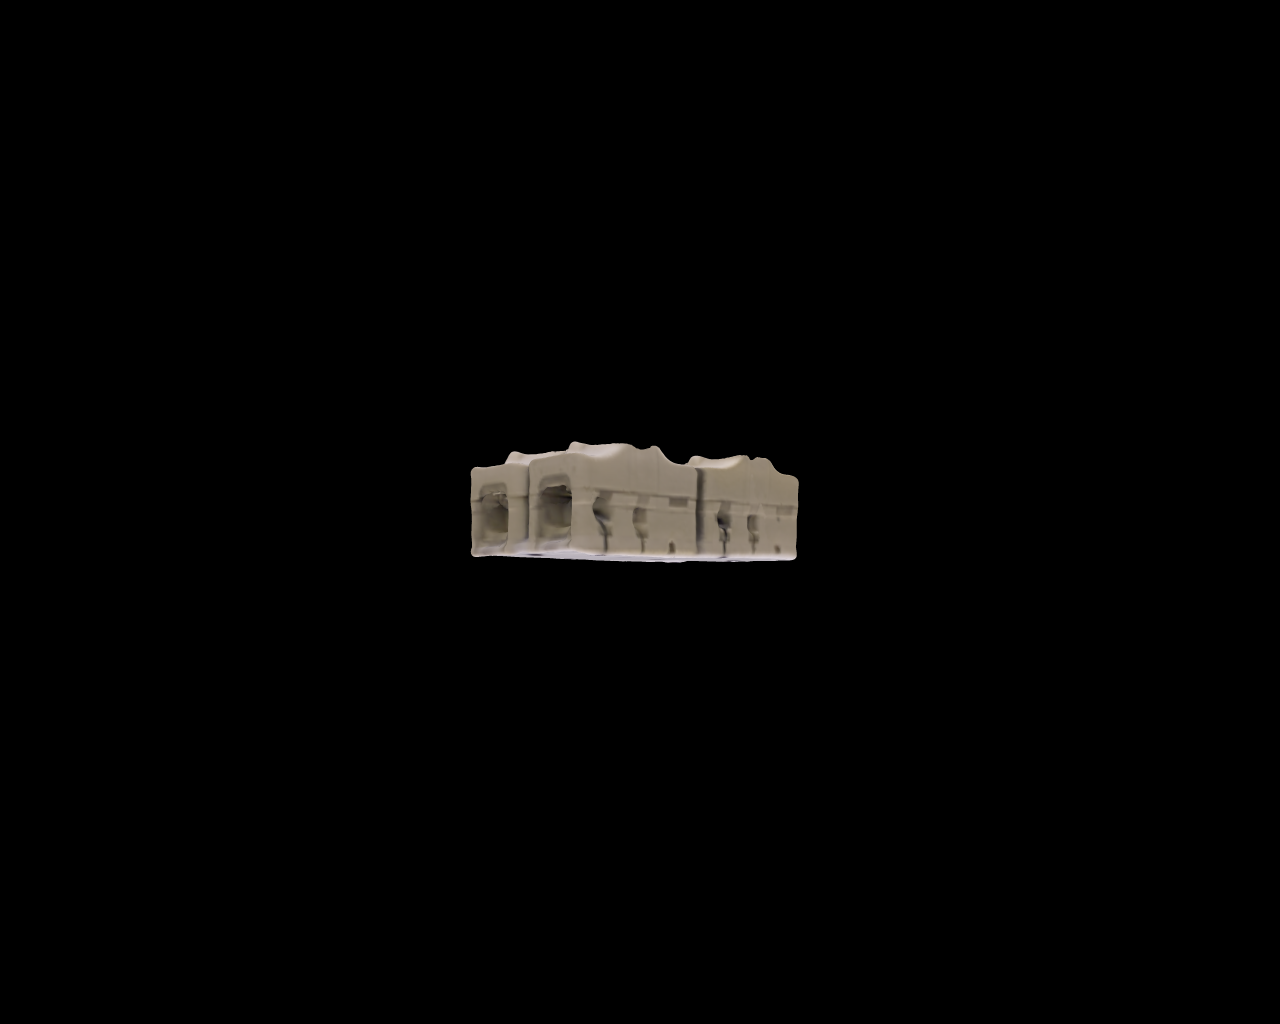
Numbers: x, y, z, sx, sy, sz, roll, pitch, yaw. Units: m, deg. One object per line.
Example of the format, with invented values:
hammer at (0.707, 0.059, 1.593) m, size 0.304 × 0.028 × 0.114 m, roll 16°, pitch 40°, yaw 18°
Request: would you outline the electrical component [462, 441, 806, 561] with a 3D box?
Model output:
electrical component at (0.001, -0.003, 0.650) m, size 0.186 × 0.060 × 0.105 m, roll 4°, pitch -6°, yaw -43°
